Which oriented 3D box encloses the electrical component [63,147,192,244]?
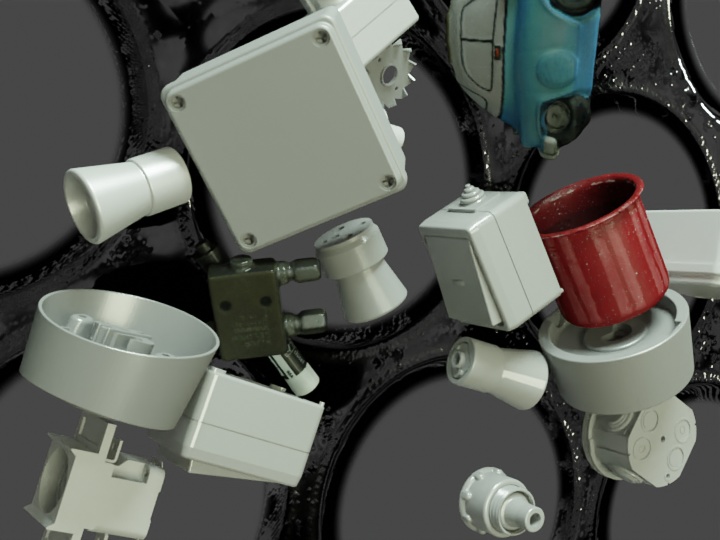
[{"bbox_3d":[-0.130,-0.046,0.616,0.065,0.044,0.044,-24,106,-32],"label":"electrical component"}]

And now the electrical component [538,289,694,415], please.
[{"bbox_3d":[0.190,0.063,0.784,0.108,0.108,0.060,-31,115,-26],"label":"electrical component"}]

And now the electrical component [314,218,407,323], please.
[{"bbox_3d":[0.000,0.000,0.696,0.045,0.045,0.055,-33,110,-25],"label":"electrical component"}]

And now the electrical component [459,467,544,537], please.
[{"bbox_3d":[0.104,0.169,0.764,0.048,0.062,0.048,-3,96,-31],"label":"electrical component"}]

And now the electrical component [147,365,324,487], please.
[{"bbox_3d":[-0.071,0.096,0.651,0.096,0.062,0.061,22,83,-31],"label":"electrical component"}]

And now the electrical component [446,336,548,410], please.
[{"bbox_3d":[0.095,0.071,0.763,0.065,0.044,0.044,18,85,-26],"label":"electrical component"}]

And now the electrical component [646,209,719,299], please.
[{"bbox_3d":[0.270,-0.011,0.822,0.109,0.109,0.056,11,86,-32],"label":"electrical component"}]

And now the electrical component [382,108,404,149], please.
[{"bbox_3d":[-0.001,-0.091,0.688,0.062,0.043,0.043,12,88,-33],"label":"electrical component"}]

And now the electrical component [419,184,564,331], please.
[{"bbox_3d":[0.084,-0.011,0.736,0.061,0.062,0.096,-33,110,-25],"label":"electrical component"}]

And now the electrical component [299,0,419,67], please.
[{"bbox_3d":[-0.015,-0.167,0.670,0.066,0.047,0.076,-44,114,-21],"label":"electrical component"}]

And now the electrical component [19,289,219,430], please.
[{"bbox_3d":[-0.133,0.046,0.590,0.099,0.099,0.064,23,89,-31],"label":"electrical component"}]

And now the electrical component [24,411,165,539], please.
[{"bbox_3d":[-0.150,0.125,0.618,0.064,0.042,0.081,20,85,-35],"label":"electrical component"}]

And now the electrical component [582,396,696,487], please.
[{"bbox_3d":[0.217,0.126,0.835,0.080,0.051,0.080,-3,95,-31],"label":"electrical component"}]

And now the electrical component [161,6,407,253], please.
[{"bbox_3d":[-0.042,-0.082,0.628,0.109,0.056,0.108,-22,109,12],"label":"electrical component"}]
